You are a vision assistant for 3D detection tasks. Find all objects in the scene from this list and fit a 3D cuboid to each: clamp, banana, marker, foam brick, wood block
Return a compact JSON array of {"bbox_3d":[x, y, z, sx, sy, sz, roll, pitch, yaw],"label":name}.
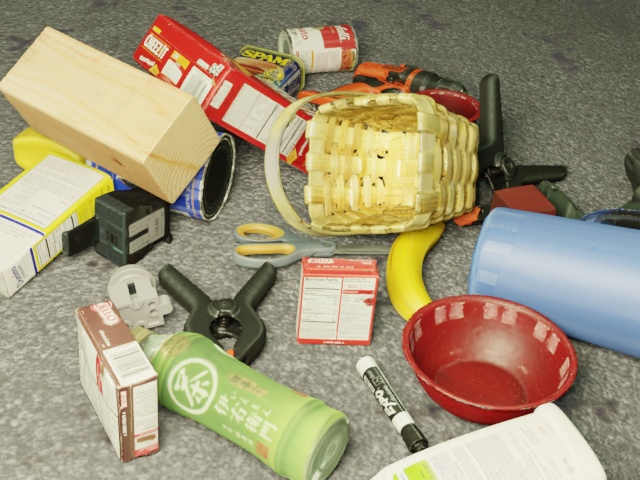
[{"bbox_3d":[0.220,-0.081,1.274,0.164,0.036,0.209,43,52,-18],"label":"clamp"},{"bbox_3d":[0.103,0.032,1.133,0.069,0.037,0.197,24,35,-14],"label":"banana"},{"bbox_3d":[0.065,0.150,0.965,0.020,0.020,0.121,-10,37,-21],"label":"marker"},{"bbox_3d":[-0.086,0.072,1.045,0.120,0.039,0.171,-11,39,-13],"label":"clamp"},{"bbox_3d":[0.219,-0.013,1.175,0.051,0.078,0.053,-7,35,-19],"label":"foam brick"},{"bbox_3d":[-0.221,-0.132,1.121,0.206,0.091,0.090,28,73,24],"label":"wood block"}]

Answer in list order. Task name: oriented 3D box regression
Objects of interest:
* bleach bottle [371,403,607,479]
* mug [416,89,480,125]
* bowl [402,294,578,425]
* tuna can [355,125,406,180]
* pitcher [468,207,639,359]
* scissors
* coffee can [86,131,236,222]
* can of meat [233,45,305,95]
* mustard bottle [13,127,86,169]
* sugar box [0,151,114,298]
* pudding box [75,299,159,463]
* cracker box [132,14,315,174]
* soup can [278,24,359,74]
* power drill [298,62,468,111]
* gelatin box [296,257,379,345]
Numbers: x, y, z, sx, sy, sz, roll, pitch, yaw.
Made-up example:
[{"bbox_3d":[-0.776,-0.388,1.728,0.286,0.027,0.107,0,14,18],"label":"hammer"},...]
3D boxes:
[{"bbox_3d":[0.096,0.204,0.851,0.250,0.068,0.103,-10,36,-17],"label":"bleach bottle"},{"bbox_3d":[0.149,-0.127,1.331,0.093,0.081,0.117,10,34,7],"label":"mug"},{"bbox_3d":[0.153,0.120,0.988,0.162,0.055,0.162,3,34,-2],"label":"bowl"},{"bbox_3d":[0.071,-0.116,1.302,0.086,0.086,0.033,22,38,23],"label":"tuna can"},{"bbox_3d":[0.280,0.036,1.067,0.243,0.145,0.149,14,7,18],"label":"pitcher"},{"bbox_3d":[-0.008,0.001,1.180,0.201,0.016,0.096,-6,30,-26],"label":"scissors"},{"bbox_3d":[-0.179,-0.085,1.208,0.140,0.103,0.102,14,35,12],"label":"coffee can"},{"bbox_3d":[-0.084,-0.218,1.461,0.102,0.057,0.083,16,38,17],"label":"can of meat"},{"bbox_3d":[-0.286,-0.140,1.315,0.096,0.058,0.191,12,35,17],"label":"mustard bottle"},{"bbox_3d":[-0.306,-0.020,1.126,0.093,0.048,0.176,21,49,23],"label":"sugar box"},{"bbox_3d":[-0.175,0.120,0.916,0.039,0.090,0.114,-14,39,-24],"label":"pudding box"},{"bbox_3d":[-0.096,-0.171,1.277,0.213,0.072,0.164,25,12,-48],"label":"cracker box"},{"bbox_3d":[-0.003,-0.274,1.545,0.102,0.068,0.068,-7,36,-17],"label":"soup can"},{"bbox_3d":[0.077,-0.184,1.411,0.185,0.057,0.187,17,31,41],"label":"power drill"},{"bbox_3d":[0.016,0.059,1.030,0.073,0.089,0.030,2,34,-5],"label":"gelatin box"}]
